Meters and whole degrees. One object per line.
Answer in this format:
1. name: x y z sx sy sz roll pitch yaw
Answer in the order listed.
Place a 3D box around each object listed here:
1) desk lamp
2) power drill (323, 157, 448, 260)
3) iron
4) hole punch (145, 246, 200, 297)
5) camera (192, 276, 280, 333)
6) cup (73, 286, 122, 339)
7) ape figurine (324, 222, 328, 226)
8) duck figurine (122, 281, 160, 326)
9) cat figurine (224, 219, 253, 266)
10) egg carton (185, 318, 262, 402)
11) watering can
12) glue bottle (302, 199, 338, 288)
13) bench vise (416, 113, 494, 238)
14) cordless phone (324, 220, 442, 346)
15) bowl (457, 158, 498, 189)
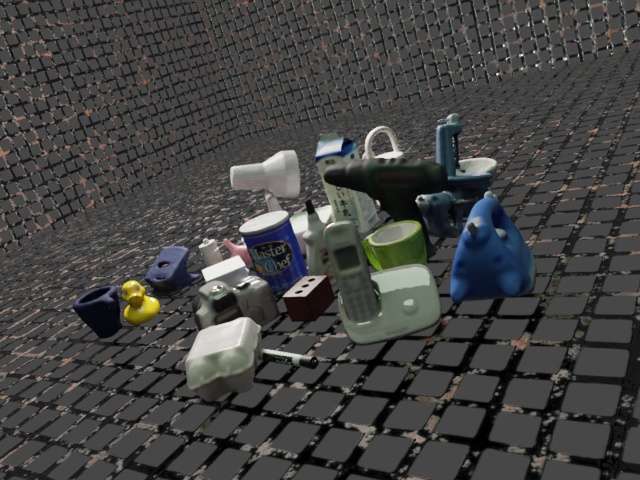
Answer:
1. desk lamp: -0.130 -0.105 1.457 0.203 0.214 0.117 -21 18 -9
2. power drill: 0.133 -0.059 1.070 0.229 0.209 0.076 -9 20 25
3. iron: 0.265 -0.005 0.892 0.118 0.141 0.259 -9 20 27
4. hole punch: -0.353 0.073 1.348 0.108 0.091 0.101 -4 23 38
5. camera: -0.169 0.114 1.032 0.143 0.101 0.136 -27 20 -26
6. cup: -0.443 0.155 1.187 0.117 0.095 0.092 -1 25 43
7. ape figurine: 0.011 0.004 1.194 0.076 0.092 0.077 -20 18 -6
8. duck figurine: -0.396 0.128 1.238 0.077 0.086 0.104 -23 18 -13
9. cat figurine: -0.158 0.006 1.312 0.127 0.118 0.067 -15 18 11
10. egg carton: -0.143 0.177 0.871 0.107 0.069 0.150 -17 18 5
11. watering can: 0.163 -0.191 1.454 0.172 0.194 0.101 2 27 46
12. glue bottle: 0.001 0.004 1.071 0.078 0.173 0.037 -29 21 -29
13. bench vise: 0.261 -0.125 1.123 0.121 0.220 0.208 -5 22 36
14. cordless phone: 0.087 0.052 0.828 0.147 0.185 0.094 -17 18 6
15. bowl: 0.323 -0.125 1.300 0.167 0.075 0.167 -16 18 6
